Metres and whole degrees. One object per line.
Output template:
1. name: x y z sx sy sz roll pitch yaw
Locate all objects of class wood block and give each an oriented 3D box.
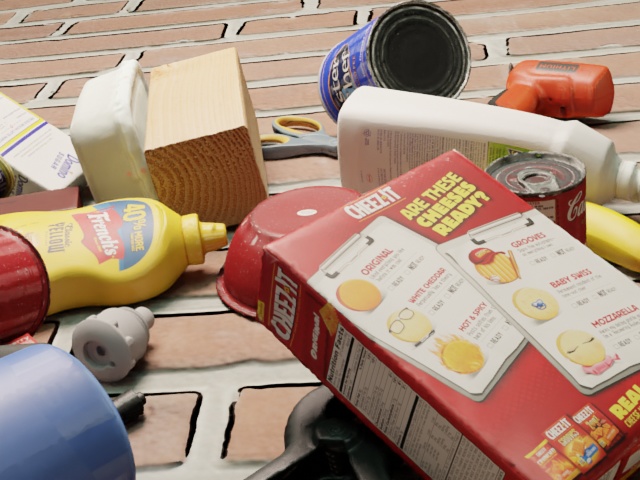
1. wood block: -0.105 -0.095 0.987 0.091 0.090 0.206 -15 29 1

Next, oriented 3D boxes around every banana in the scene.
1. banana: 0.176 -0.006 0.820 0.198 0.037 0.069 6 48 28

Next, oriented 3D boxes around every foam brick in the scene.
1. foam brick: -0.239 -0.008 0.911 0.078 0.051 0.053 -10 26 -4

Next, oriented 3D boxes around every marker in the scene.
1. marker: -0.158 0.126 0.660 0.120 0.020 0.020 -29 34 -35

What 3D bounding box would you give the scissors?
1. scissors: -0.003 -0.086 1.042 0.096 0.016 0.202 -22 30 -23

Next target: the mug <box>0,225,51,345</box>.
1. mug: -0.262 0.037 0.754 0.117 0.093 0.081 13 11 17

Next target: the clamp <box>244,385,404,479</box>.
1. clamp: 0.001 0.124 0.603 0.120 0.039 0.171 3 24 9

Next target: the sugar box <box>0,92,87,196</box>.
1. sugar box: -0.306 -0.094 1.008 0.176 0.048 0.093 35 32 -1

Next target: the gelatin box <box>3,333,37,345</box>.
1. gelatin box: -0.216 0.103 0.710 0.089 0.030 0.073 -24 31 -30

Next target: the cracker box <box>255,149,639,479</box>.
1. cracker box: 0.093 0.056 0.603 0.163 0.072 0.214 -27 54 -35

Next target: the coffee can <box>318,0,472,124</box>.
1. coffee can: 0.067 -0.160 1.016 0.102 0.103 0.140 -17 2 -18

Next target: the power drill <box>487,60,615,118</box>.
1. power drill: 0.202 -0.109 0.987 0.185 0.057 0.187 12 33 34

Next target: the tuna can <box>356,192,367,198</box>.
1. tuna can: 0.042 0.009 0.763 0.086 0.086 0.034 -25 -2 -31

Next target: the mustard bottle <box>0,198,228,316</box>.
1. mustard bottle: -0.169 0.010 0.844 0.191 0.058 0.096 -8 44 -4

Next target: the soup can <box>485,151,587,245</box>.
1. soup can: 0.150 -0.002 0.738 0.068 0.102 0.068 -6 27 3

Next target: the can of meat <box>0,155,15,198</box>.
1. can of meat: -0.327 -0.032 0.935 0.083 0.057 0.102 -41 -2 -43

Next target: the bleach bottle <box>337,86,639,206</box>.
1. bleach bottle: 0.140 -0.062 0.887 0.251 0.102 0.068 13 41 23

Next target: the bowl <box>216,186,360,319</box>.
1. bowl: -0.005 0.001 0.828 0.162 0.055 0.162 -7 27 3

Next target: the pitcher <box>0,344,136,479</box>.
1. pitcher: -0.207 0.154 0.520 0.242 0.149 0.145 -27 17 -39

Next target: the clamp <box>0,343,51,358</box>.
1. clamp: -0.281 0.102 0.662 0.210 0.036 0.164 16 52 28
